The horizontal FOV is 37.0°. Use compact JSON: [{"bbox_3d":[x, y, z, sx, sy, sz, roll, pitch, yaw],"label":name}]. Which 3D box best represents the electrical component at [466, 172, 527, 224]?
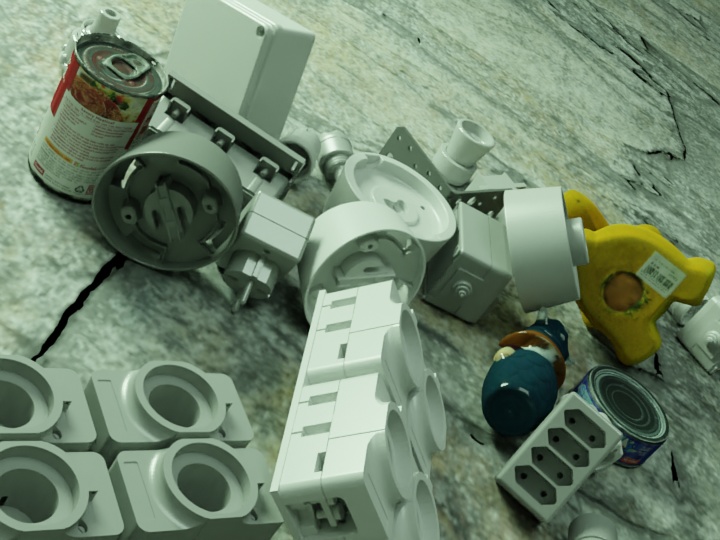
[{"bbox_3d":[0.137,-0.059,1.061,0.081,0.042,0.063,-9,56,-48],"label":"electrical component"}]

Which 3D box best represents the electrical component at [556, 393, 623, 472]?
[{"bbox_3d":[0.178,0.127,0.852,0.043,0.043,0.062,9,39,-35],"label":"electrical component"}]

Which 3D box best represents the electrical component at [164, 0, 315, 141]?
[{"bbox_3d":[-0.105,-0.169,0.894,0.109,0.108,0.056,36,25,33],"label":"electrical component"}]

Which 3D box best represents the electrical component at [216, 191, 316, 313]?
[{"bbox_3d":[-0.075,-0.005,0.776,0.047,0.066,0.076,27,61,-14],"label":"electrical component"}]

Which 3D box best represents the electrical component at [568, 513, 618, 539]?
[{"bbox_3d":[0.161,0.200,0.744,0.044,0.044,0.065,33,27,-4],"label":"electrical component"}]

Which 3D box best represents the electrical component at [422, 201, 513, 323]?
[{"bbox_3d":[0.095,-0.001,0.925,0.061,0.061,0.096,27,33,-14],"label":"electrical component"}]

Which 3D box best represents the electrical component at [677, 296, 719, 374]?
[{"bbox_3d":[0.373,0.061,1.104,0.096,0.061,0.061,-4,49,-46],"label":"electrical component"}]

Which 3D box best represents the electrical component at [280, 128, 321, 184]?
[{"bbox_3d":[-0.055,-0.102,0.940,0.040,0.040,0.046,32,27,-5],"label":"electrical component"}]

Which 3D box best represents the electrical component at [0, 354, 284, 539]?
[{"bbox_3d":[-0.141,0.106,0.565,0.186,0.060,0.105,6,42,-38],"label":"electrical component"}]

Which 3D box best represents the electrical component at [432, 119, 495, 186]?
[{"bbox_3d":[0.104,-0.119,1.096,0.045,0.055,0.045,24,33,-17],"label":"electrical component"}]

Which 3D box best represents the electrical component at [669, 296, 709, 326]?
[{"bbox_3d":[0.339,0.029,1.136,0.040,0.040,0.046,1,39,-42],"label":"electrical component"}]

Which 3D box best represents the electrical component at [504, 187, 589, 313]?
[{"bbox_3d":[0.163,-0.020,0.923,0.108,0.060,0.108,-9,90,-77],"label":"electrical component"}]

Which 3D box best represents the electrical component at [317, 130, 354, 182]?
[{"bbox_3d":[-0.020,-0.096,0.969,0.035,0.035,0.061,13,41,-31],"label":"electrical component"}]

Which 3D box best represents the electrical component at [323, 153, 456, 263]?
[{"bbox_3d":[0.020,-0.041,0.908,0.108,0.060,0.108,25,33,-17],"label":"electrical component"}]

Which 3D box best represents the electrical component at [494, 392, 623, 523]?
[{"bbox_3d":[0.142,0.137,0.786,0.047,0.083,0.075,42,-6,10],"label":"electrical component"}]

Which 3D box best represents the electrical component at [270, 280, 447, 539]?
[{"bbox_3d":[0.007,0.101,0.657,0.186,0.060,0.105,-79,153,-56],"label":"electrical component"}]

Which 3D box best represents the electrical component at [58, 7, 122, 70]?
[{"bbox_3d":[-0.214,-0.184,0.876,0.048,0.062,0.048,24,33,-17],"label":"electrical component"}]

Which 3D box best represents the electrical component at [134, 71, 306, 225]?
[{"bbox_3d":[-0.114,-0.086,0.834,0.121,0.078,0.063,34,47,-3],"label":"electrical component"}]

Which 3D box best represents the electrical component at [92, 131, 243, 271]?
[{"bbox_3d":[-0.130,-0.046,0.741,0.099,0.099,0.064,29,26,-10],"label":"electrical component"}]

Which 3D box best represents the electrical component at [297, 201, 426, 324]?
[{"bbox_3d":[0.000,0.000,0.805,0.099,0.099,0.064,16,30,-28],"label":"electrical component"}]
